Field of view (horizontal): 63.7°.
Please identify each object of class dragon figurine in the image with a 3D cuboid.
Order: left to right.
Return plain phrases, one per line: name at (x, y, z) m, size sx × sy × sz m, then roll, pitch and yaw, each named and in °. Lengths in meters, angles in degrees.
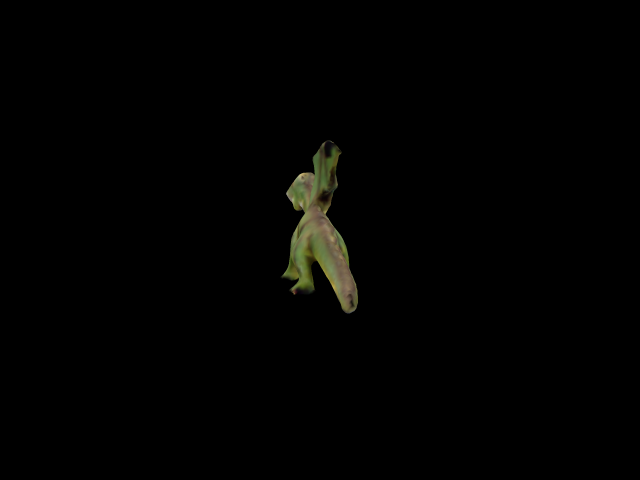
dragon figurine at (0.003, -0.043, 0.850) m, size 0.122 × 0.241 × 0.412 m, roll -1°, pitch 7°, yaw -15°
